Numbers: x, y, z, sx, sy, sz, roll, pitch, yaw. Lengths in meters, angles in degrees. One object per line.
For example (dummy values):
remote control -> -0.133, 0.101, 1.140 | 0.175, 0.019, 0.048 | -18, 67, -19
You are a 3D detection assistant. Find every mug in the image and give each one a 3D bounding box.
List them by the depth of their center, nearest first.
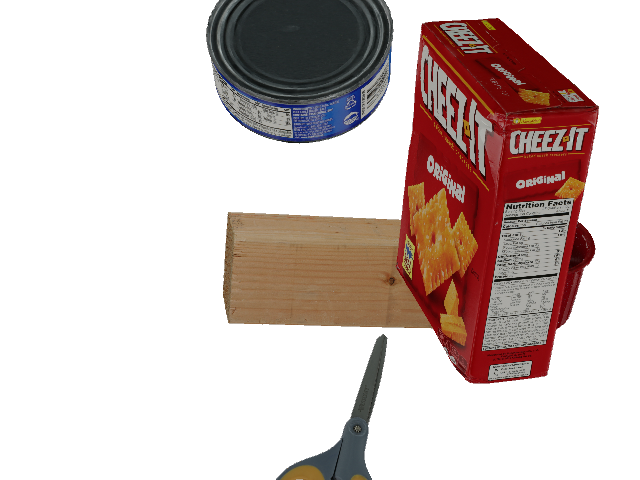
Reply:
mug -> 0.186, 0.022, 0.967 | 0.093, 0.081, 0.117 | -17, 44, -23

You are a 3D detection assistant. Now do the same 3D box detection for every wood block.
wood block -> 0.010, 0.030, 1.058 | 0.206, 0.091, 0.090 | 3, 17, -10

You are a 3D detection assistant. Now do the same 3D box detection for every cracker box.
cracker box -> 0.115, -0.030, 0.767 | 0.072, 0.214, 0.164 | -6, 32, -14

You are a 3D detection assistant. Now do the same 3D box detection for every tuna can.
tuna can -> -0.009, -0.088, 0.500 | 0.086, 0.086, 0.034 | 0, -32, 2

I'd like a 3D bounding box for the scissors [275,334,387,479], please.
scissors -> 0.008, 0.152, 0.825 | 0.096, 0.201, 0.016 | 8, -39, -9
